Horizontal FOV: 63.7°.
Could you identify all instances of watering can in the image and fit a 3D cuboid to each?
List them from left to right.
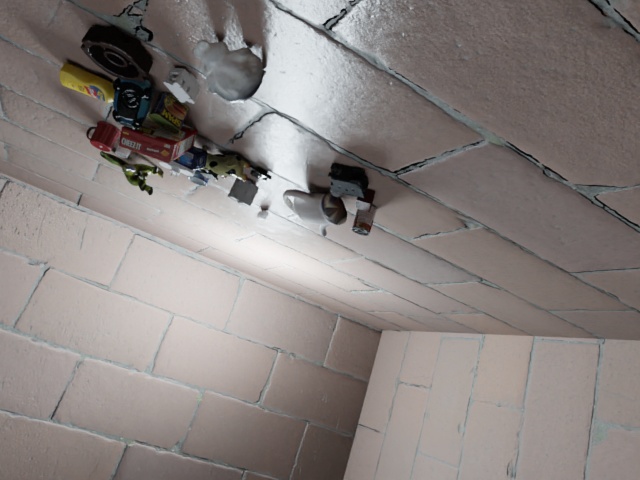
[{"bbox_3d":[0.006,-0.097,1.924,0.224,0.105,0.342,4,-24,36],"label":"watering can"}]

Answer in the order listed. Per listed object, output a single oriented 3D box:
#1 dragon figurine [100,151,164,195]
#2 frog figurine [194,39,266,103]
[{"bbox_3d":[-0.793,-0.293,2.103,0.243,0.123,0.407,24,-7,7],"label":"dragon figurine"},{"bbox_3d":[-0.213,-0.402,1.195,0.136,0.126,0.157,-29,-51,22],"label":"frog figurine"}]
